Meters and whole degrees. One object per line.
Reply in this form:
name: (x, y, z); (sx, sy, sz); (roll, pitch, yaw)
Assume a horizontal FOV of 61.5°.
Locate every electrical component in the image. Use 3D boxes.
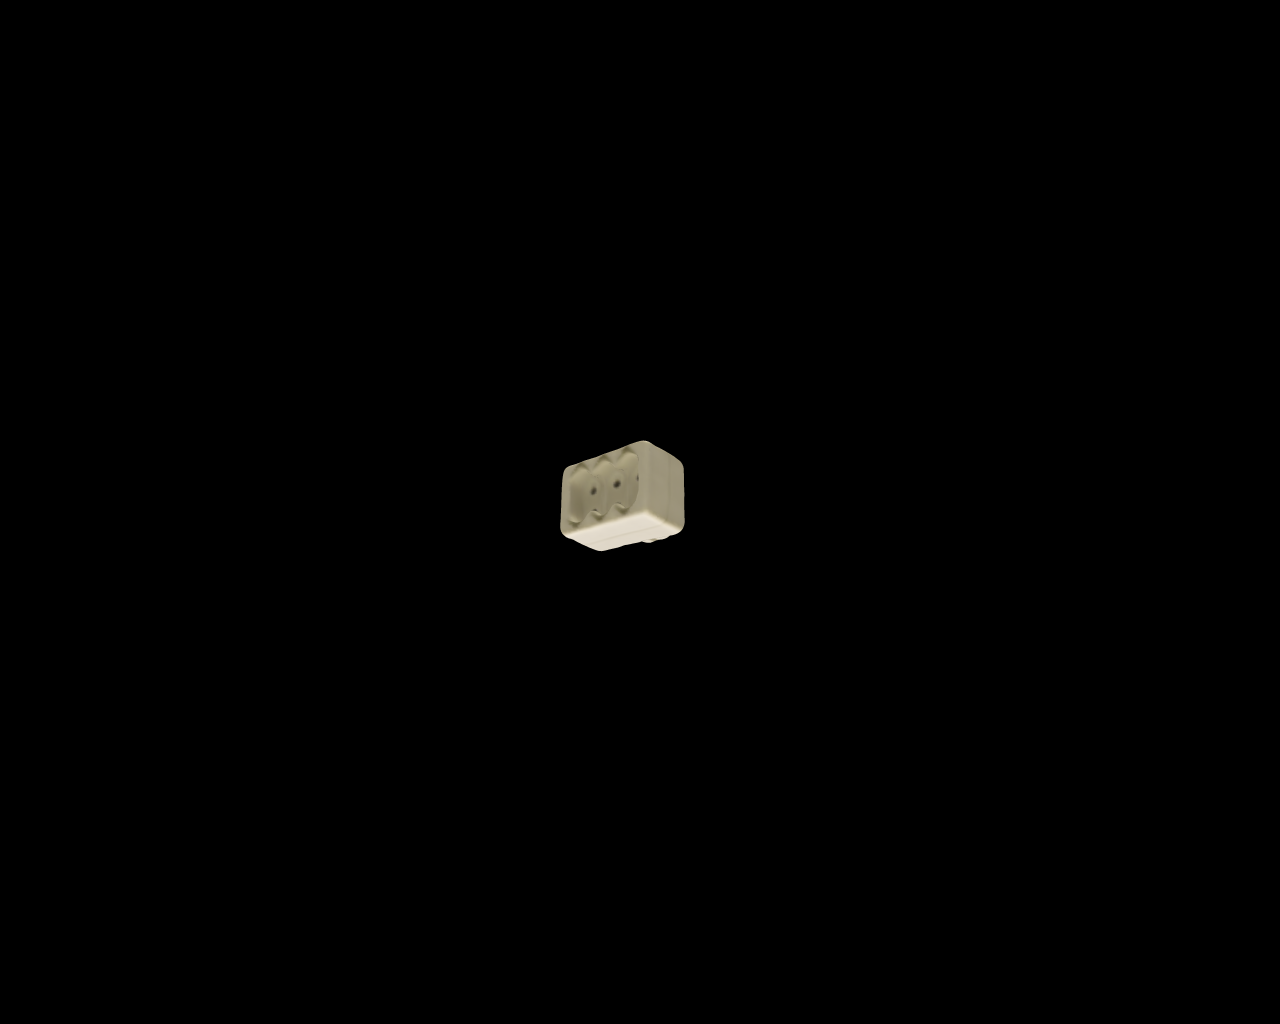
electrical component: (0.001, -0.003, 0.650); (0.065, 0.047, 0.076); (-16, -27, 34)
